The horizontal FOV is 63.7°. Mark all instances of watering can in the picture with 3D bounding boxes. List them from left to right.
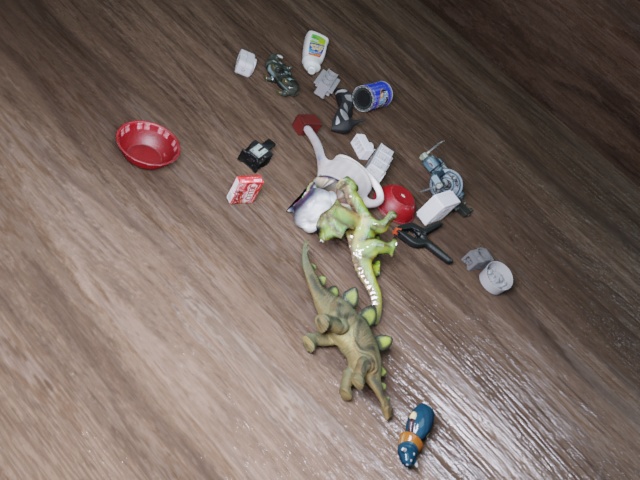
[{"bbox_3d":[0.046,-0.206,1.595,0.348,0.102,0.229,39,42,1],"label":"watering can"}]

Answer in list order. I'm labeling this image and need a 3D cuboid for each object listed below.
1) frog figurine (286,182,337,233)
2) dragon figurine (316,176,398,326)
[{"bbox_3d":[0.004,-0.073,1.446,0.159,0.122,0.139,40,74,-9],"label":"frog figurine"},{"bbox_3d":[0.086,0.004,1.388,0.241,0.120,0.419,22,57,-26],"label":"dragon figurine"}]
